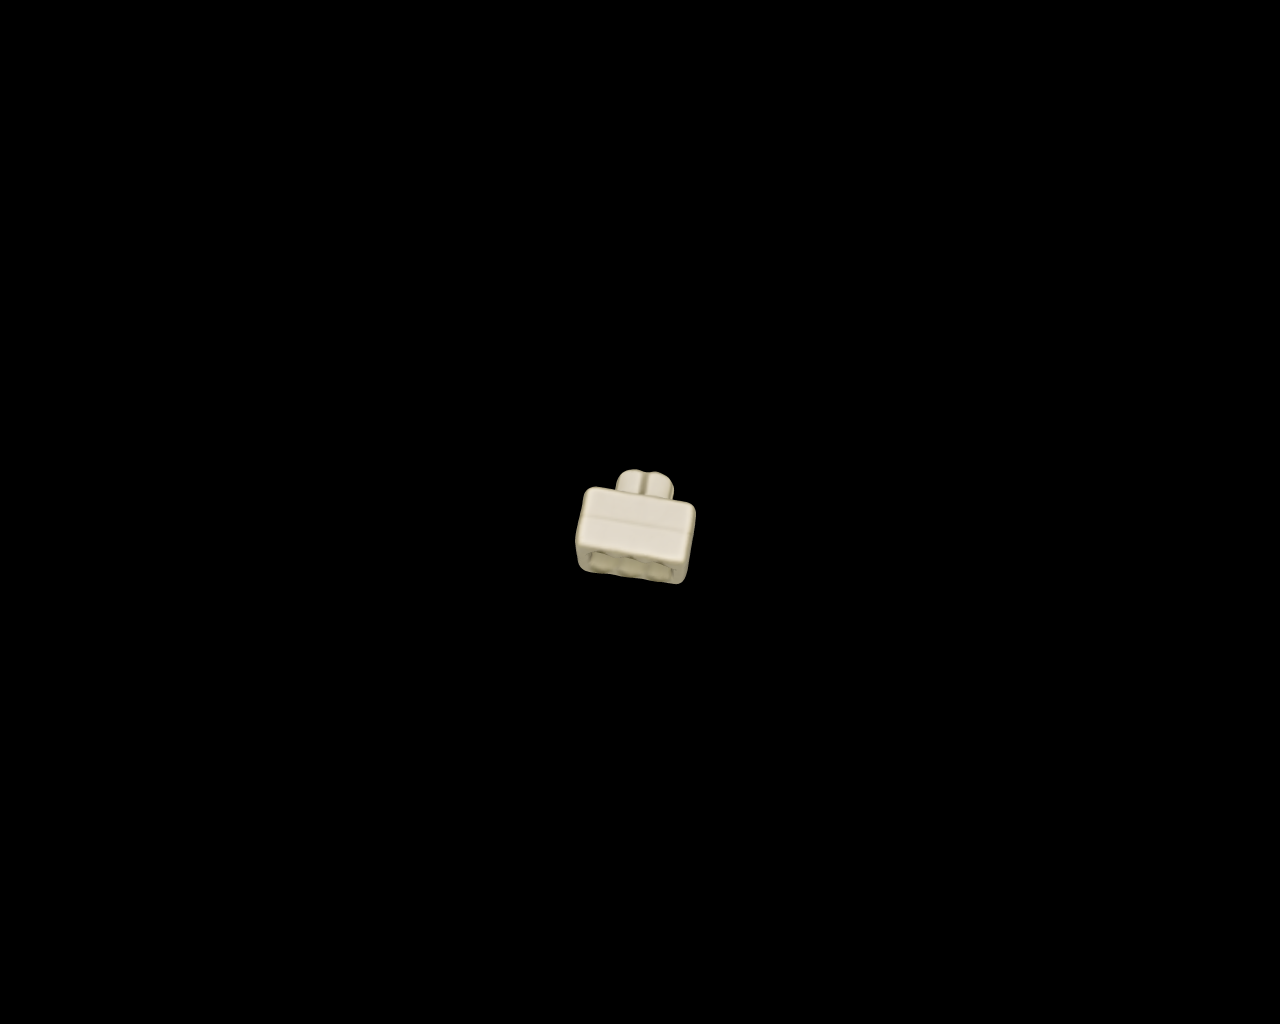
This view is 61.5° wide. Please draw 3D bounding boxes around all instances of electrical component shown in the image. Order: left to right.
[{"bbox_3d":[0.001,-0.003,0.650,0.066,0.077,0.047,10,-20,3],"label":"electrical component"}]
